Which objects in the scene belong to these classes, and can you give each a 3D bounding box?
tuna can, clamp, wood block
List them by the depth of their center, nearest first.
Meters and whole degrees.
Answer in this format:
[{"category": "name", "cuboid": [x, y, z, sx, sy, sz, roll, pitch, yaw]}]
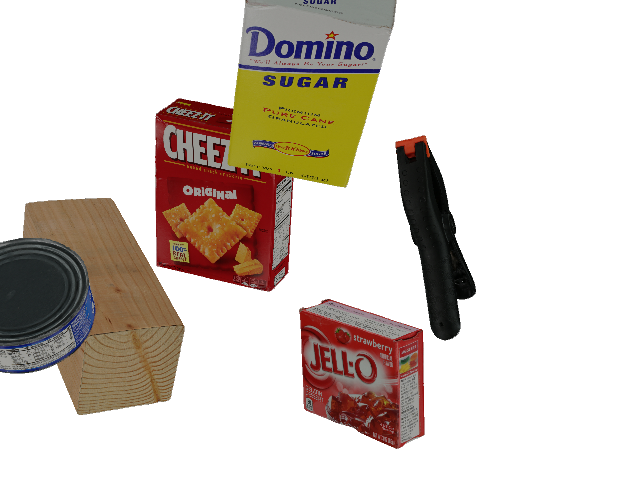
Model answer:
[{"category": "tuna can", "cuboid": [-0.185, 0.040, 0.667, 0.086, 0.086, 0.034, 0, -42, 1]}, {"category": "clamp", "cuboid": [0.097, -0.001, 0.918, 0.039, 0.171, 0.120, -17, 19, 14]}, {"category": "wood block", "cuboid": [-0.209, 0.054, 0.993, 0.090, 0.091, 0.206, -5, 36, -29]}]

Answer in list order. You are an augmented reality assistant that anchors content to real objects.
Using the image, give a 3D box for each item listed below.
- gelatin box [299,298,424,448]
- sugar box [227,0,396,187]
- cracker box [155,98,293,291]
[{"category": "gelatin box", "cuboid": [0.025, 0.084, 0.687, 0.030, 0.073, 0.089, -17, 22, -41]}, {"category": "sugar box", "cuboid": [-0.010, -0.107, 0.719, 0.093, 0.048, 0.176, 10, -29, -2]}, {"category": "cracker box", "cuboid": [-0.122, -0.054, 1.335, 0.164, 0.214, 0.072, 13, 29, 16]}]
